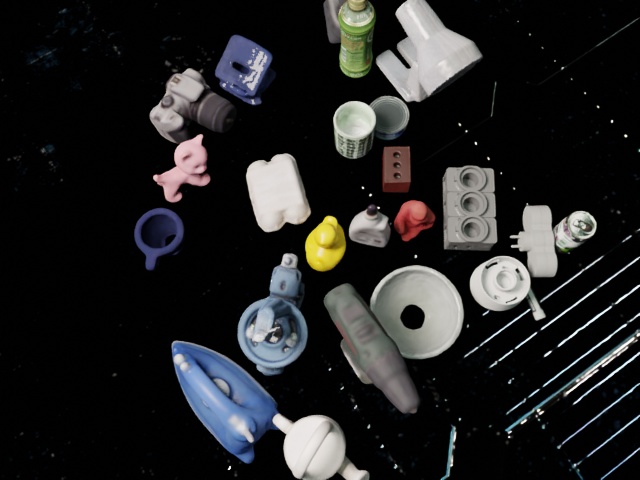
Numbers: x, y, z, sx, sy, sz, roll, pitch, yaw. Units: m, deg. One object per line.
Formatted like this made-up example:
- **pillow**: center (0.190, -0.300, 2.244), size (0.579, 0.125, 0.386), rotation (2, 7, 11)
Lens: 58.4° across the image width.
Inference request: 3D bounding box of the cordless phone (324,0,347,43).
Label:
- **cordless phone**: center (0.054, -0.507, 1.174), size (0.094, 0.185, 0.147), rotation (-12, 73, -1)

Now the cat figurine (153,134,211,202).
- **cat figurine**: center (-0.266, -0.144, 1.115), size (0.128, 0.118, 0.067), rotation (-34, 75, -7)

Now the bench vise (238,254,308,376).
- **bench vise**: center (-0.086, 0.120, 0.978), size (0.121, 0.220, 0.207), rotation (-7, 73, 1)

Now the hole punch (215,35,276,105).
- **hole punch**: center (-0.154, -0.351, 1.185), size (0.108, 0.091, 0.101), rotation (30, 77, 10)

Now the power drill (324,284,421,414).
- **power drill**: center (0.087, 0.186, 0.958), size (0.075, 0.208, 0.229), rotation (-32, 75, -7)

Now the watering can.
- **watering can**: center (0.000, 0.338, 0.925), size (0.172, 0.194, 0.101), rotation (12, 74, 6)

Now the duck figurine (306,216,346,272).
- **duck figurine**: center (0.010, 0.004, 1.078), size (0.077, 0.086, 0.104), rotation (16, 75, 7)

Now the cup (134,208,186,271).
- **cup**: center (-0.295, 0.009, 1.083), size (0.091, 0.095, 0.118), rotation (9, 74, 5)

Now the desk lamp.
- **desk lamp**: center (0.203, -0.356, 1.110), size (0.118, 0.213, 0.203), rotation (-34, 75, -8)

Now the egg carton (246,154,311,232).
- **egg carton**: center (-0.084, -0.092, 1.118), size (0.107, 0.069, 0.150), rotation (-17, 74, -3)

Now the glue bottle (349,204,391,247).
- **glue bottle**: center (0.093, -0.031, 1.040), size (0.078, 0.173, 0.037), rotation (14, 75, 6)

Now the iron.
- **iron**: center (-0.184, 0.259, 0.982), size (0.258, 0.141, 0.119), rotation (41, 79, 12)

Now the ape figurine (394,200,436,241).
- **ape figurine**: center (0.181, -0.045, 1.083), size (0.077, 0.092, 0.076), rotation (4, 74, 3)

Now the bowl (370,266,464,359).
- **bowl**: center (0.171, 0.136, 1.040), size (0.167, 0.075, 0.167), rotation (-1, 74, 2)

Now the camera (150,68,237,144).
- **camera**: center (-0.250, -0.263, 1.158), size (0.136, 0.101, 0.143), rotation (29, 77, 10)
